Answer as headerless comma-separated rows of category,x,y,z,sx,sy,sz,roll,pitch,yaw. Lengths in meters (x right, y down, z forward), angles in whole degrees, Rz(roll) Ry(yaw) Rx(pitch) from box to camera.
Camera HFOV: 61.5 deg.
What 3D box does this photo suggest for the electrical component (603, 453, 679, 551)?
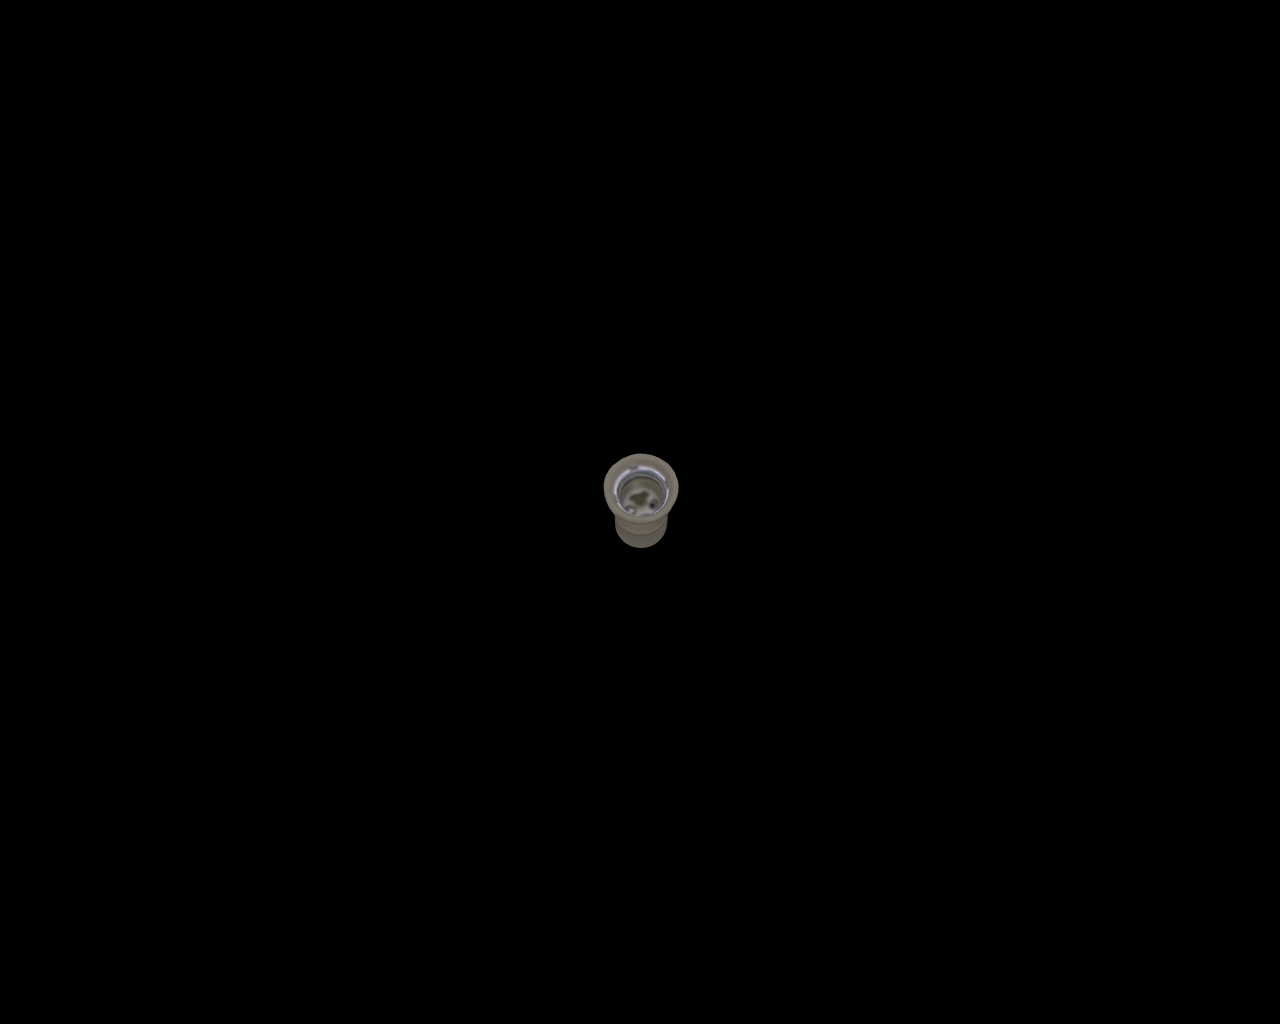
electrical component,0.001,-0.003,0.650,0.044,0.044,0.065,0,-22,0
